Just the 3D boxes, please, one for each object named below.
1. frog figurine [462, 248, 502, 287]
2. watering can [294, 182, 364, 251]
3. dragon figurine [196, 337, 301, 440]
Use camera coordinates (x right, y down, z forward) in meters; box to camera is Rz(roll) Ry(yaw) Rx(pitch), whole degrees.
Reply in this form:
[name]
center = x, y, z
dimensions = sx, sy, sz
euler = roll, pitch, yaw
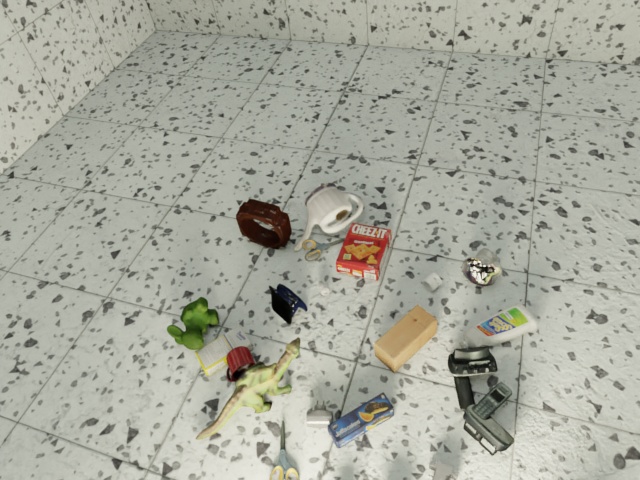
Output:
[frog figurine]
center = 0.587, 0.096, 1.864
dimensions = 0.137, 0.121, 0.161
euler = 1, 12, 19
[watering can]
center = 0.006, -0.106, 2.108
dimensions = 0.349, 0.102, 0.228
euler = -29, 53, -8
[dragon figurine]
center = -0.211, 0.439, 1.552
dimensions = 0.415, 0.237, 0.124
euler = -34, 57, -24
